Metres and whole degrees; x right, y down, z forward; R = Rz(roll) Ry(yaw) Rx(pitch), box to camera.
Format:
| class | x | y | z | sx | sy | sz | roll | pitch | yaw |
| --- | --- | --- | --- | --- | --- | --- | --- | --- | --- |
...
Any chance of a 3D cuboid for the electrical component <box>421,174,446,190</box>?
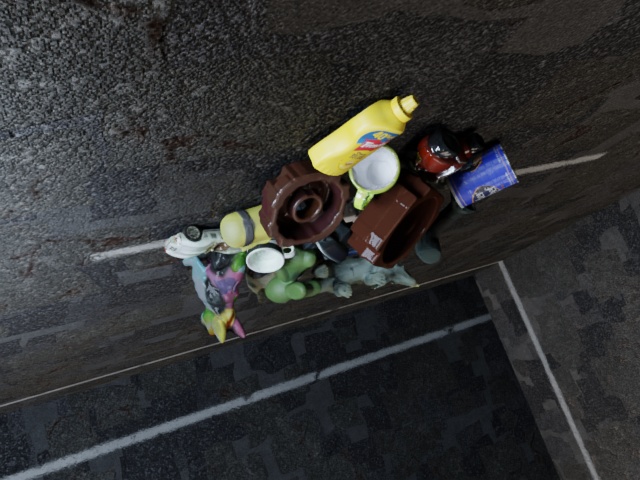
| class | x | y | z | sx | sy | sz | roll | pitch | yaw |
| --- | --- | --- | --- | --- | --- | --- | --- | --- | --- |
| electrical component | 0.263 | -0.129 | 1.256 | 0.045 | 0.078 | 0.102 | 0 | 169 | 26 |

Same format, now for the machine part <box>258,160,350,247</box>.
| class | x | y | z | sx | sy | sz | roll | pitch | yaw |
| --- | --- | --- | --- | --- | --- | --- | --- | --- | --- |
| machine part | -0.030 | -0.067 | 0.991 | 0.179 | 0.056 | 0.179 | -22 | 139 | -20 |

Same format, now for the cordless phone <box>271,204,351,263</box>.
| class | x | y | z | sx | sy | sz | roll | pitch | yaw |
| --- | --- | --- | --- | --- | --- | --- | --- | --- | --- |
| cordless phone | -0.040 | -0.009 | 1.144 | 0.184 | 0.147 | 0.088 | -10 | 135 | -24 |

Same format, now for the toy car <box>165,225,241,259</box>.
| class | x | y | z | sx | sy | sz | roll | pitch | yaw |
| --- | --- | --- | --- | --- | --- | --- | --- | --- | --- |
| toy car | -0.224 | 0.003 | 1.118 | 0.201 | 0.056 | 0.073 | -7 | 161 | -42 |

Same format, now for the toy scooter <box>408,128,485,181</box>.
| class | x | y | z | sx | sy | sz | roll | pitch | yaw |
| --- | --- | --- | --- | --- | --- | --- | --- | --- | --- |
| toy scooter | 0.237 | -0.164 | 1.078 | 0.184 | 0.075 | 0.135 | -11 | 165 | -46 |

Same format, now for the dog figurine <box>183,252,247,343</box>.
| class | x | y | z | sx | sy | sz | roll | pitch | yaw |
| --- | --- | --- | --- | --- | --- | --- | --- | --- | --- |
| dog figurine | -0.218 | 0.123 | 1.248 | 0.192 | 0.219 | 0.108 | -27 | 167 | 30 |

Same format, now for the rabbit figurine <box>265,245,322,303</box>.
| class | x | y | z | sx | sy | sz | roll | pitch | yaw |
| --- | --- | --- | --- | --- | --- | --- | --- | --- | --- |
| rabbit figurine | -0.069 | 0.084 | 1.318 | 0.121 | 0.159 | 0.170 | -9 | 125 | -55 |

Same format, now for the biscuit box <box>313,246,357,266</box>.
| class | x | y | z | sx | sy | sz | roll | pitch | yaw |
| --- | --- | --- | --- | --- | --- | --- | --- | --- | --- |
| biscuit box | 0.033 | 0.023 | 1.512 | 0.203 | 0.063 | 0.059 | -15 | 166 | -18 |

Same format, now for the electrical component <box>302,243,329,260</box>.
| class | x | y | z | sx | sy | sz | roll | pitch | yaw |
| --- | --- | --- | --- | --- | --- | --- | --- | --- | --- |
| electrical component | -0.003 | -0.004 | 1.259 | 0.075 | 0.119 | 0.048 | -11 | 163 | -37 |

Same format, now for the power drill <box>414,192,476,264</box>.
| class | x | y | z | sx | sy | sz | roll | pitch | yaw |
| --- | --- | --- | --- | --- | --- | --- | --- | --- | --- |
| power drill | 0.312 | -0.062 | 1.421 | 0.086 | 0.232 | 0.207 | 30 | 127 | -18 |

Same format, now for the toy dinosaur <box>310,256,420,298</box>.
| class | x | y | z | sx | sy | sz | roll | pitch | yaw |
| --- | --- | --- | --- | --- | --- | --- | --- | --- | --- |
| toy dinosaur | 0.079 | 0.098 | 1.510 | 0.405 | 0.131 | 0.192 | -9 | 172 | -10 |

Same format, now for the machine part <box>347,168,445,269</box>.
| class | x | y | z | sx | sy | sz | roll | pitch | yaw |
| --- | --- | --- | --- | --- | --- | --- | --- | --- | --- |
| machine part | 0.161 | -0.043 | 1.138 | 0.201 | 0.087 | 0.201 | -54 | 157 | 10 |

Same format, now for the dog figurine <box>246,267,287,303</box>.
| class | x | y | z | sx | sy | sz | roll | pitch | yaw |
| --- | --- | --- | --- | --- | --- | --- | --- | --- | --- |
| dog figurine | -0.171 | 0.074 | 1.430 | 0.172 | 0.121 | 0.190 | -4 | 147 | 34 |

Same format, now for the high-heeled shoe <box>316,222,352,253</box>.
| class | x | y | z | sx | sy | sz | roll | pitch | yaw |
| --- | --- | --- | --- | --- | --- | --- | --- | --- | --- |
| high-heeled shoe | 0.096 | -0.037 | 1.401 | 0.249 | 0.086 | 0.145 | -34 | 141 | 8 |

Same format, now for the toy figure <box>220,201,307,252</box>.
| class | x | y | z | sx | sy | sz | roll | pitch | yaw |
| --- | --- | --- | --- | --- | --- | --- | --- | --- | --- |
| toy figure | -0.110 | -0.038 | 1.072 | 0.180 | 0.082 | 0.089 | -14 | 163 | -11 |
